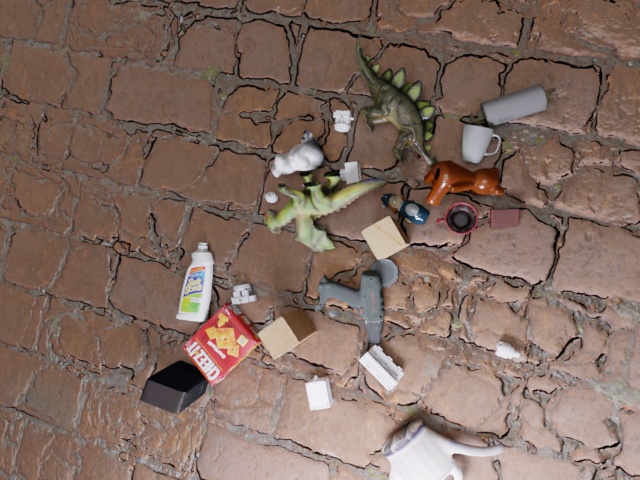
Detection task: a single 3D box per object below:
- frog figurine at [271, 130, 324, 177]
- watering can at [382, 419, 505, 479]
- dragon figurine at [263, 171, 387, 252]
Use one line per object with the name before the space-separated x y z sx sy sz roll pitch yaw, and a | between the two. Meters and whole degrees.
frog figurine | -0.068 -0.242 1.583 0.121 0.160 0.138 43 -11 -19
watering can | 0.324 0.607 1.457 0.345 0.226 0.104 -41 -11 10
dragon figurine | 0.005 -0.080 1.582 0.410 0.239 0.124 4 24 19
